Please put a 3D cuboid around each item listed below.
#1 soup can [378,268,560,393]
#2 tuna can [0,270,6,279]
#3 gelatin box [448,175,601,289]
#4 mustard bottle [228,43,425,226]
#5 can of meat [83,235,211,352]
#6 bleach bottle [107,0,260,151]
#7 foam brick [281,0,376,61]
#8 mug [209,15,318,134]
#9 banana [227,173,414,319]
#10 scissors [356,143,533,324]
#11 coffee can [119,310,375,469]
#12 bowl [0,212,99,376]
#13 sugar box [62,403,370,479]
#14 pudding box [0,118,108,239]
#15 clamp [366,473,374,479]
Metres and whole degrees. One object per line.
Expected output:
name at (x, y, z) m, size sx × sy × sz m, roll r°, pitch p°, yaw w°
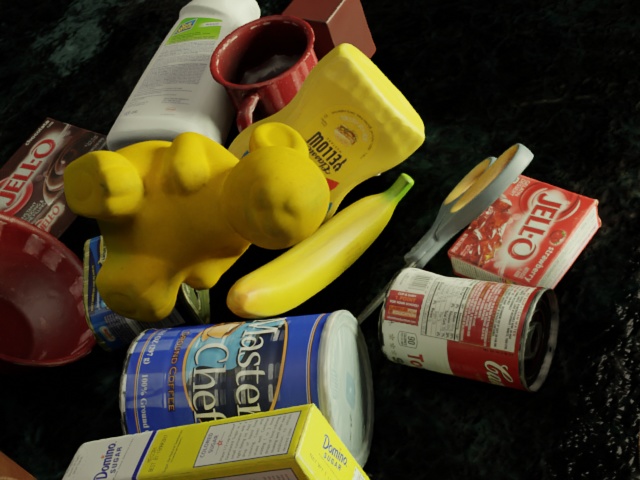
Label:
soup can at (0.098, 0.057, 0.705) m, size 0.102 × 0.068 × 0.068 m, roll 9°, pitch 54°, yaw 29°
tuna can at (-0.292, 0.028, 0.915) m, size 0.086 × 0.033 × 0.086 m, roll -12°, pitch 47°, yaw 13°
gelatin box at (0.147, -0.002, 0.764) m, size 0.073 × 0.030 × 0.089 m, roll 24°, pitch 63°, yaw 36°
mustard bottle at (-0.019, -0.056, 0.826) m, size 0.192 × 0.096 × 0.058 m, roll -39°, pitch 19°, yaw 20°
can of meat at (-0.136, 0.031, 0.833) m, size 0.084 × 0.057 × 0.102 m, roll -18°, pitch 46°, yaw 9°
bleach bottle at (-0.106, -0.161, 0.988) m, size 0.103 × 0.068 × 0.250 m, roll 2°, pitch 49°, yaw 21°
foam brick at (0.008, -0.184, 0.950) m, size 0.051 × 0.078 × 0.053 m, roll 17°, pitch 58°, yaw 31°
mug at (-0.041, -0.124, 0.913) m, size 0.093 × 0.081 × 0.117 m, roll 1°, pitch 50°, yaw 23°
banana at (-0.007, 0.012, 0.775) m, size 0.037 × 0.070 × 0.197 m, roll 37°, pitch 48°, yaw 18°
scissors at (0.078, 0.002, 0.790) m, size 0.202 × 0.016 × 0.096 m, roll -45°, pitch 7°, yaw 10°
coffee can at (-0.045, 0.103, 0.699) m, size 0.140 × 0.102 × 0.102 m, roll -7°, pitch 48°, yaw 17°
bowl at (-0.250, 0.050, 0.826) m, size 0.055 × 0.161 × 0.162 m, roll -51°, pitch 38°, yaw 28°
sugar box at (-0.061, 0.153, 0.641) m, size 0.176 × 0.093 × 0.048 m, roll -12°, pitch 36°, yaw 30°
pudding box at (-0.246, -0.053, 0.965) m, size 0.090 × 0.039 × 0.113 m, roll 19°, pitch 60°, yaw 35°
clamp at (-0.002, 0.215, 0.628) m, size 0.171 × 0.039 × 0.120 m, roll -30°, pitch 36°, yaw -7°
